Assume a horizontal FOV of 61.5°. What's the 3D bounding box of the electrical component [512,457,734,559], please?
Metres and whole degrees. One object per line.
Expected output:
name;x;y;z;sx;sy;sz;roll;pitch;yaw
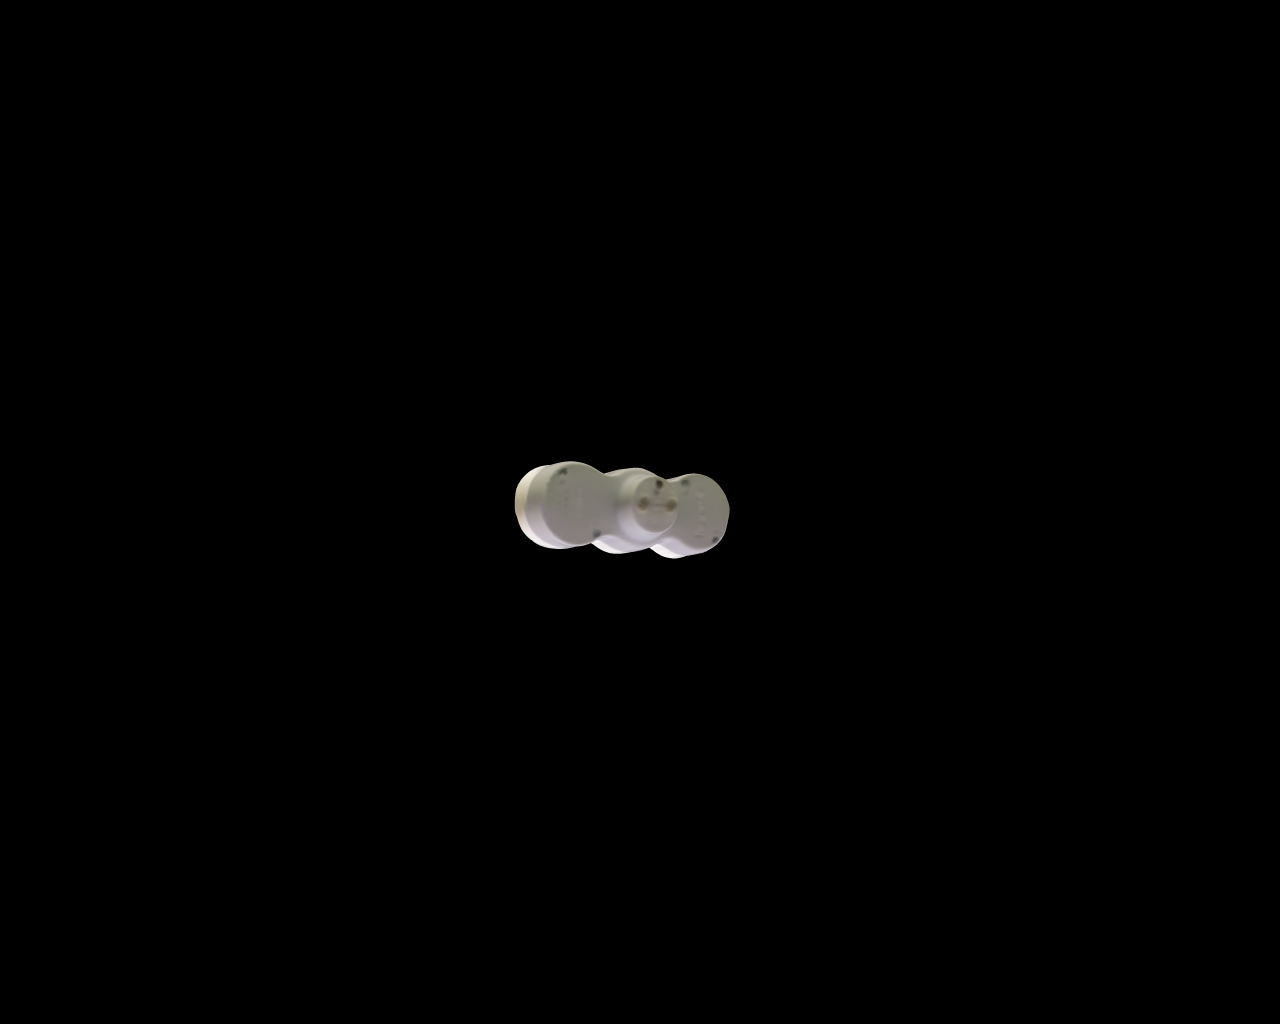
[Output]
electrical component;0.001;-0.003;0.650;0.138;0.052;0.073;5;-10;-32
